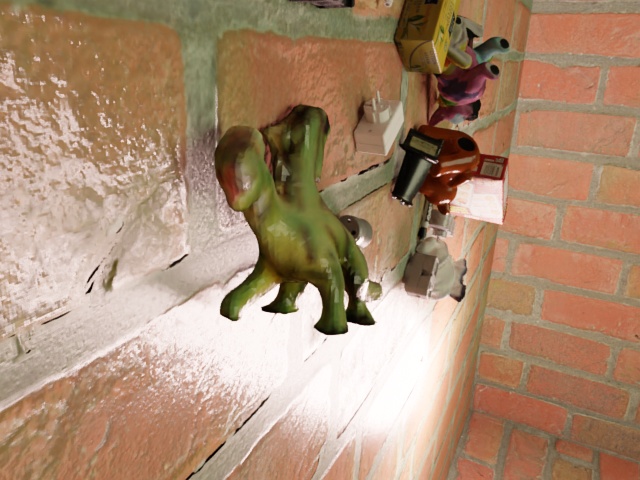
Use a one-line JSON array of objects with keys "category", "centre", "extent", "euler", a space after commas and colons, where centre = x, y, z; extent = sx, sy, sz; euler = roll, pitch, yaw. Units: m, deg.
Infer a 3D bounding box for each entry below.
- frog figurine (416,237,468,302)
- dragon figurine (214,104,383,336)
[{"category": "frog figurine", "centre": [0.272, 0.066, 1.241], "extent": [0.158, 0.122, 0.139], "euler": [34, 74, -25]}, {"category": "dragon figurine", "centre": [0.002, -0.029, 0.576], "extent": [0.410, 0.122, 0.243], "euler": [2, 90, -67]}]
